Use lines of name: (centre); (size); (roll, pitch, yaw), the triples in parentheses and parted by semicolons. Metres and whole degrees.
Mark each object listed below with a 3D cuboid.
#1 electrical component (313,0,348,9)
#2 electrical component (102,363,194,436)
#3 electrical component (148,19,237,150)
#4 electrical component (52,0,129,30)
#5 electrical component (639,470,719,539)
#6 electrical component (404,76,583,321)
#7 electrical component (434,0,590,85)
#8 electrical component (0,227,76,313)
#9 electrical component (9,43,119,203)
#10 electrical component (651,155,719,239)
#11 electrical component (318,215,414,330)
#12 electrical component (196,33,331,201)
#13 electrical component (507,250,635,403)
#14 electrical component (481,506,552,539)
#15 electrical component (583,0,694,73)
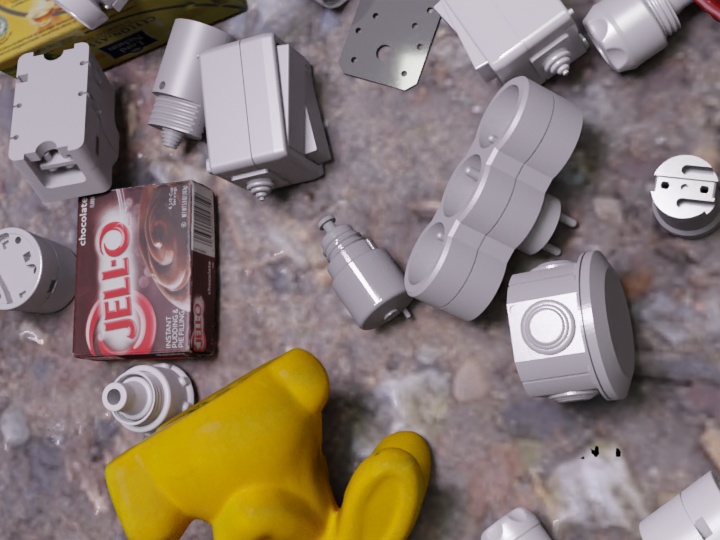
electrical component: (-0.029, -0.221, 0.695); (0.077, 0.043, 0.079); (36, 95, 22)
electrical component: (-0.138, 0.081, 0.678); (0.048, 0.062, 0.048); (-3, 80, 21)
electrical component: (-0.114, -0.120, 0.711); (0.043, 0.043, 0.081); (17, 88, 23)
electrical component: (-0.166, -0.184, 0.668); (0.066, 0.048, 0.055); (37, 89, 21)
electrical component: (0.177, 0.139, 0.552); (0.047, 0.055, 0.055); (-38, 70, 16)
electrical component: (0.089, -0.032, 0.614); (0.074, 0.052, 0.138); (25, 99, -17)
electrical component: (0.086, -0.145, 0.628); (0.061, 0.062, 0.096); (-35, 71, 12)
electrical component: (-0.225, 0.002, 0.733); (0.055, 0.047, 0.055); (-3, 80, 21)
electrical component: (-0.193, -0.095, 0.710); (0.050, 0.055, 0.089); (-10, 58, 6)
electrical component: (0.178, -0.040, 0.584); (0.040, 0.046, 0.040); (-4, 80, 21)
electrical component: (0.000, 0.000, 0.650); (0.040, 0.040, 0.078); (-39, 70, 11)
electrical component: (-0.058, -0.091, 0.675); (0.061, 0.062, 0.096); (-11, 78, 19)
electrical component: (0.115, 0.032, 0.580); (0.051, 0.080, 0.080); (-11, 78, 24)
electrical component: (0.095, 0.163, 0.590); (0.035, 0.035, 0.061); (-39, 72, 11)
electrical component: (0.162, -0.144, 0.609); (0.062, 0.043, 0.043); (-34, 71, 12)
